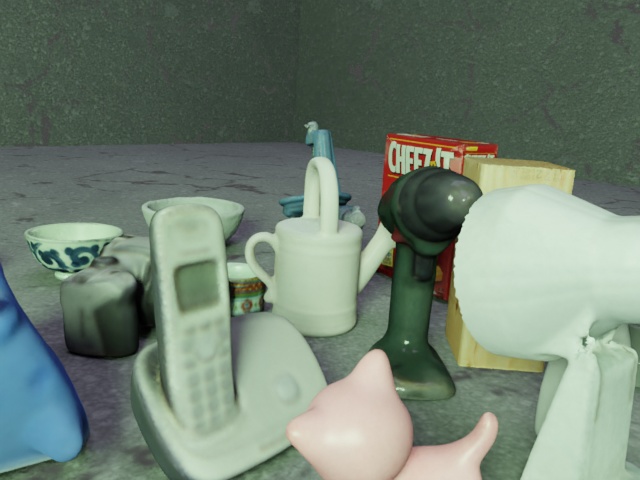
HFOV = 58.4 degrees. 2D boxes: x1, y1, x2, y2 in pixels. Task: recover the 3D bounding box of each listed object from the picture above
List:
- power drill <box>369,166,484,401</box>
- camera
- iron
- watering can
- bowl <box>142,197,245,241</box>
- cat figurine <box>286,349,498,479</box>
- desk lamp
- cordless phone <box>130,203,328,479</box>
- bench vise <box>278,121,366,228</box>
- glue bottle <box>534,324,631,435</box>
[{"bbox_3d":[0.092,0.032,0.526,0.075,0.208,0.229,2,14,-4],"label":"power drill"},{"bbox_3d":[-0.172,0.053,0.600,0.136,0.101,0.143,7,14,12],"label":"camera"},{"bbox_3d":[-0.251,0.070,0.427,0.119,0.141,0.257,-5,16,-32],"label":"iron"},{"bbox_3d":[0.005,0.002,0.658,0.173,0.194,0.100,-6,17,-33],"label":"watering can"},{"bbox_3d":[-0.209,-0.022,0.953,0.167,0.075,0.167,3,14,-1],"label":"bowl"},{"bbox_3d":[0.043,0.123,0.332,0.128,0.118,0.067,2,14,-4],"label":"cat figurine"},{"bbox_3d":[0.184,0.076,0.359,0.118,0.213,0.202,-8,18,-38],"label":"desk lamp"},{"bbox_3d":[-0.059,0.063,0.409,0.093,0.185,0.148,14,17,37],"label":"cordless phone"},{"bbox_3d":[0.019,-0.076,0.924,0.206,0.220,0.122,16,19,42],"label":"bench vise"},{"bbox_3d":[0.214,0.077,0.448,0.078,0.173,0.037,-4,16,-28],"label":"glue bottle"}]
